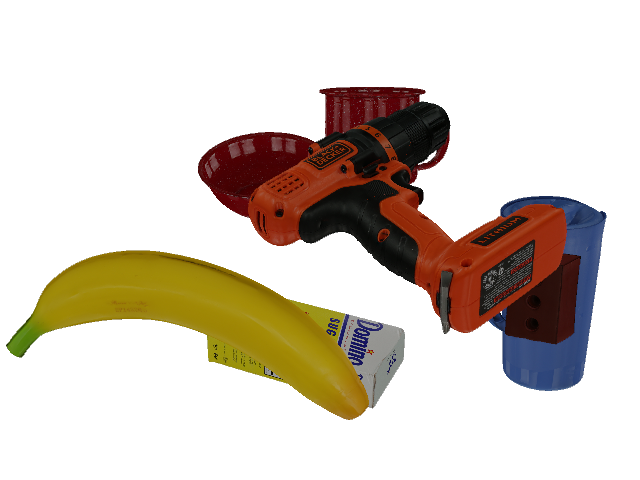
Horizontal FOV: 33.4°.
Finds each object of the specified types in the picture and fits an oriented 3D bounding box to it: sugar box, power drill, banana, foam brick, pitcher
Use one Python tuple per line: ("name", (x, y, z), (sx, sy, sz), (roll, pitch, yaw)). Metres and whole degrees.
("sugar box", (-0.013, 0.102, 1.047), (0.176, 0.048, 0.093), (11, 28, 19))
("power drill", (0.072, -0.024, 0.732), (0.184, 0.057, 0.188), (-33, 44, -29))
("banana", (-0.066, 0.044, 0.575), (0.198, 0.070, 0.037), (11, 12, 4))
("foam brick", (0.208, 0.052, 0.998), (0.053, 0.078, 0.051), (9, 15, 31))
("pitcher", (0.290, 0.072, 1.403), (0.149, 0.243, 0.144), (5, 21, 15))

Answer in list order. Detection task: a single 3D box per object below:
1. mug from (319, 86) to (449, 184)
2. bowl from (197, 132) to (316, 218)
("mug", (0.056, -0.091, 0.933), (0.117, 0.081, 0.093), (5, 12, 22))
("bowl", (-0.069, -0.073, 1.317), (0.162, 0.055, 0.162), (-2, 34, 1))
